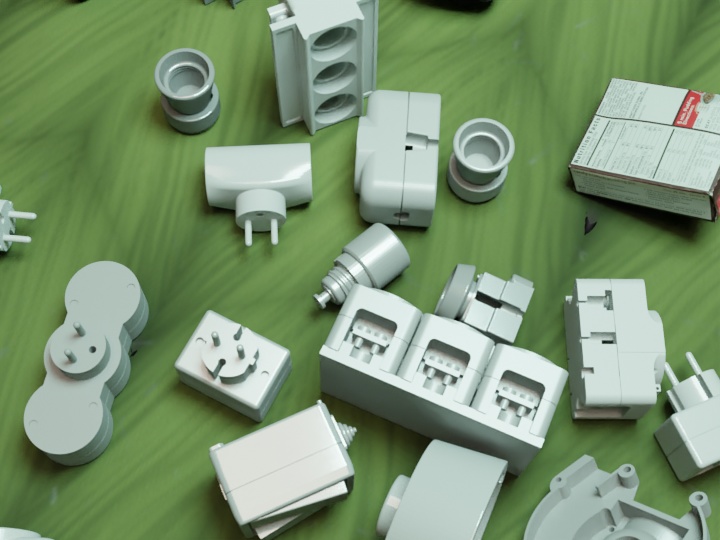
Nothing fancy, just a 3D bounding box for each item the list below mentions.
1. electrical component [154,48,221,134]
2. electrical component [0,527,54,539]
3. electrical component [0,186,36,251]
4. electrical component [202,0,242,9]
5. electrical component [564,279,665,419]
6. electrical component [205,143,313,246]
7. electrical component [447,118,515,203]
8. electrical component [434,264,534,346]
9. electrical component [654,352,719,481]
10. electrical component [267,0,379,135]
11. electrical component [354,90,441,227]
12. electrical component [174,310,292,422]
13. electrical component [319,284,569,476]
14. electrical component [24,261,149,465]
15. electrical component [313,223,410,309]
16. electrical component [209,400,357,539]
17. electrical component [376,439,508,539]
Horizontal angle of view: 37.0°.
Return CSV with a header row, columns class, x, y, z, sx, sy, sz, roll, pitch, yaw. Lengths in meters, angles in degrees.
class,x,y,z,sx,sy,sz,roll,pitch,yaw
electrical component,-0.130,-0.134,0.815,0.045,0.055,0.045,1,68,-1
electrical component,-0.234,0.196,0.679,0.095,0.053,0.059,1,68,-1
electrical component,-0.273,-0.033,0.776,0.076,0.047,0.083,5,68,0
electrical component,-0.101,-0.256,0.873,0.081,0.042,0.063,-30,70,-13
electrical component,0.177,0.055,0.748,0.056,0.050,0.089,0,68,-1
electrical component,-0.073,-0.054,0.790,0.077,0.043,0.079,-3,68,-2
electrical component,0.089,-0.080,0.798,0.045,0.055,0.045,0,68,-1
electrical component,0.086,0.026,0.761,0.055,0.048,0.066,25,69,0
electrical component,0.235,0.093,0.735,0.066,0.047,0.076,-21,69,-9
electrical component,-0.030,-0.163,0.794,0.079,0.121,0.063,-21,67,-10
electrical component,0.027,-0.083,0.799,0.059,0.053,0.095,4,68,0
electrical component,-0.086,0.059,0.726,0.066,0.076,0.047,26,70,9
electrical component,0.054,0.071,0.717,0.150,0.089,0.061,22,69,8
electrical component,-0.187,0.057,0.726,0.052,0.073,0.138,12,68,3
electrical component,0.000,0.000,0.772,0.078,0.040,0.040,-38,73,-15
electrical component,-0.043,0.132,0.705,0.096,0.061,0.061,-23,70,-10
electrical component,0.045,0.159,0.675,0.060,0.108,0.108,21,69,13
